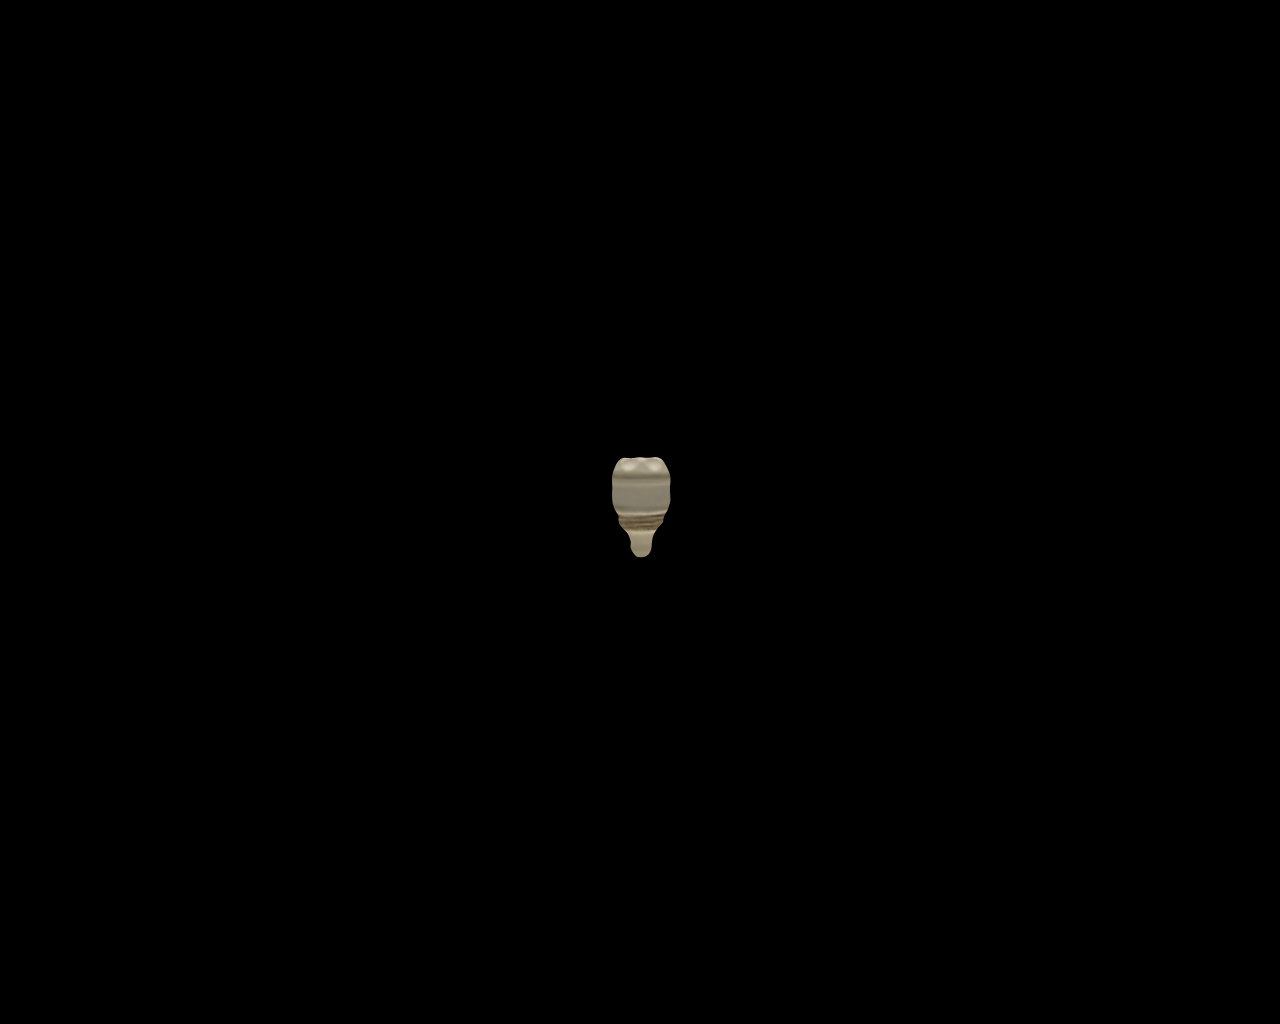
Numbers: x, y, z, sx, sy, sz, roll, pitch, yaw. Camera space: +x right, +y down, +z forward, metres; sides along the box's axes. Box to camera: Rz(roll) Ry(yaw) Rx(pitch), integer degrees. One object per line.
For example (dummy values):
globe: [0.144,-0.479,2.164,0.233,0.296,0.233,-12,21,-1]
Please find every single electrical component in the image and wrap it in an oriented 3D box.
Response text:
electrical component: [0.001,-0.003,0.650,0.035,0.061,0.035,0,4,0]
